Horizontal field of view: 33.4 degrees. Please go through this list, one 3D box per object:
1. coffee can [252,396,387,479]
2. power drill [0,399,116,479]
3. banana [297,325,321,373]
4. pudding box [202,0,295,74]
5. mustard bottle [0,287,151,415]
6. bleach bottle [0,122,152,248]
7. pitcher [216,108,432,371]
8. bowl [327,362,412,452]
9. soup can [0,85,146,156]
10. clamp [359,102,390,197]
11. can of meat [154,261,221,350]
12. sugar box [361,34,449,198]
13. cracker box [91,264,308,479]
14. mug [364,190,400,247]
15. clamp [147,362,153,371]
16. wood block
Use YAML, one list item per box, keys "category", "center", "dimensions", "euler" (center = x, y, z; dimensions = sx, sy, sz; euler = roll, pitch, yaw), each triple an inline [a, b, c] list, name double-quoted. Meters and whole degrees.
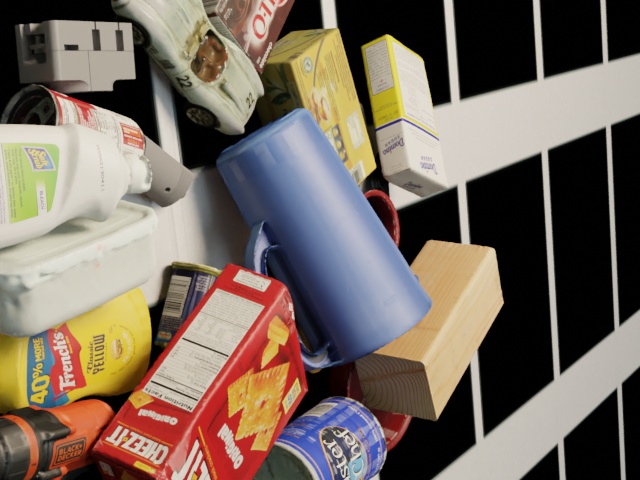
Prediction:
- category: "coffee can"
  center: [-0.006, 0.238, 1.134]
  dimensions: [0.140, 0.103, 0.103]
  euler: [-23, 111, -55]
- category: "power drill"
  center: [-0.237, 0.219, 0.809]
  dimensions: [0.184, 0.057, 0.188]
  euler: [-4, 112, -59]
- category: "banana"
  center: [0.018, 0.086, 1.192]
  dimensions: [0.197, 0.070, 0.037]
  euler: [-35, 137, -51]
- category: "pudding box"
  center: [-0.074, -0.236, 1.067]
  dimensions: [0.090, 0.039, 0.113]
  euler: [50, 53, -44]
- category: "mustard bottle"
  center: [-0.222, 0.094, 0.866]
  dimensions: [0.191, 0.058, 0.096]
  euler: [-11, 109, -53]
- category: "bleach bottle"
  center: [-0.238, -0.031, 0.763]
  dimensions: [0.250, 0.068, 0.102]
  euler: [-7, 97, -35]
- category: "pitcher"
  center: [-0.007, 0.001, 1.058]
  dimensions: [0.243, 0.145, 0.149]
  euler: [60, 8, -8]
- category: "bowl"
  center: [0.055, 0.170, 1.263]
  dimensions: [0.161, 0.055, 0.162]
  euler: [-5, 96, -55]
- category: "soup can"
  center: [-0.201, -0.081, 0.875]
  dimensions: [0.102, 0.069, 0.068]
  euler: [15, 80, -54]
- category: "clamp"
  center: [0.054, -0.078, 1.260]
  dimensions: [0.120, 0.039, 0.171]
  euler: [31, 60, -44]
- category: "can of meat"
  center: [-0.107, 0.075, 1.029]
  dimensions: [0.102, 0.058, 0.084]
  euler: [29, 72, -52]
- category: "sugar box"
  center: [0.100, -0.146, 1.268]
  dimensions: [0.093, 0.048, 0.176]
  euler: [21, 58, -52]
- category: "cracker box"
  center: [-0.093, 0.154, 0.925]
  dimensions: [0.213, 0.072, 0.164]
  euler: [-56, 153, -35]
- category: "mug"
  center: [0.034, 0.002, 1.194]
  dimensions: [0.093, 0.082, 0.117]
  euler: [-44, 123, -43]
- category: "clamp"
  center: [-0.116, 0.192, 1.040]
  dimensions: [0.209, 0.036, 0.164]
  euler: [2, 94, -58]
- category: "wood block"
  center: [0.128, 0.098, 1.227]
  dimensions: [0.205, 0.091, 0.090]
  euler: [-51, 137, -42]
